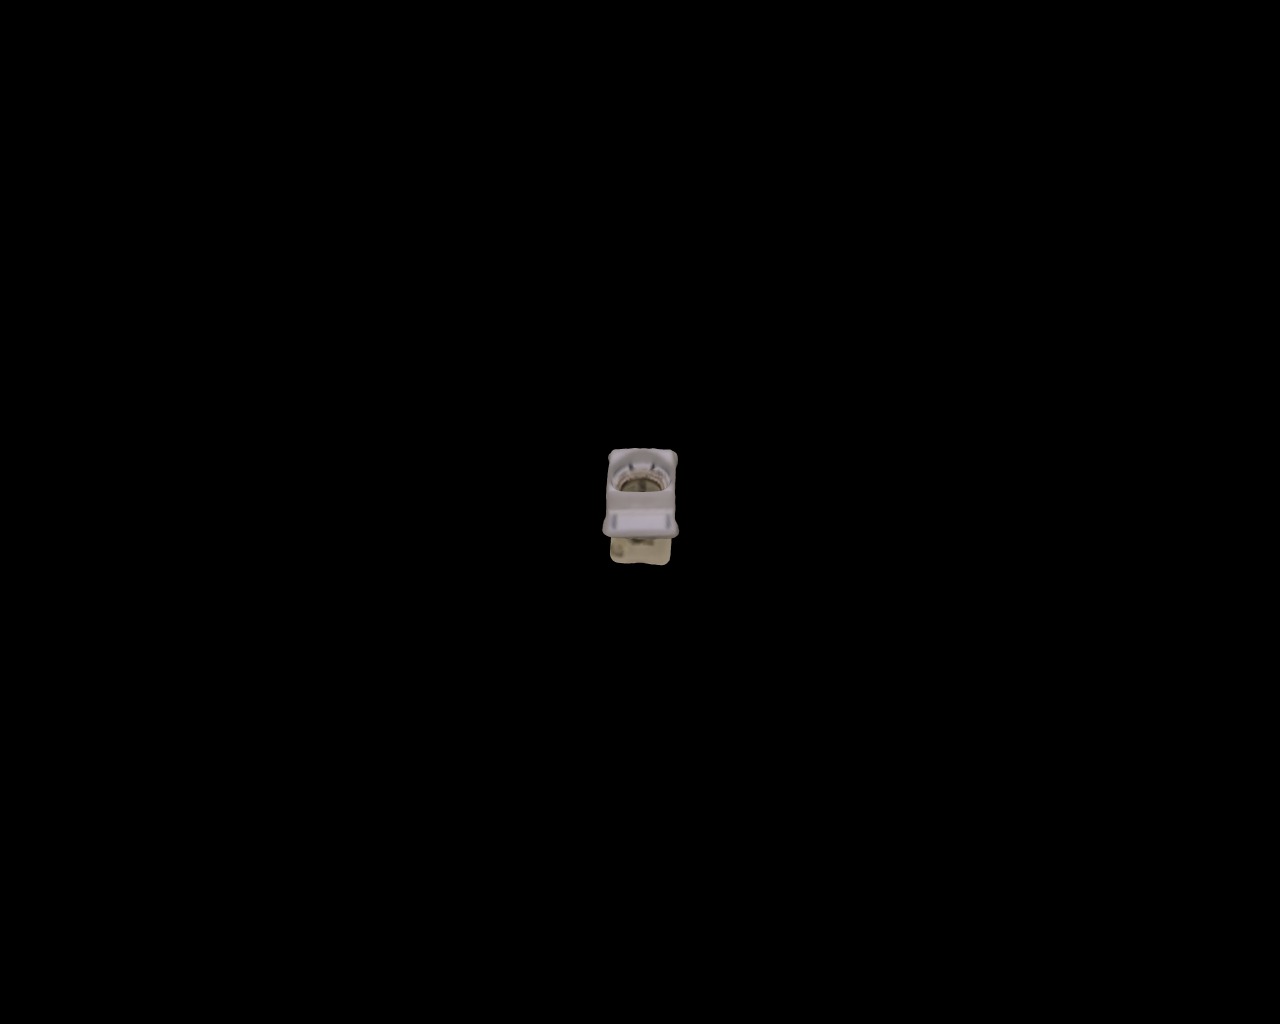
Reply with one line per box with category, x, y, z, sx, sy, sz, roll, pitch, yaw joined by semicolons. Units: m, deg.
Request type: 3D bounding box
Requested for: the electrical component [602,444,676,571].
electrical component;0.001;-0.003;0.650;0.042;0.063;0.081;2;40;2
